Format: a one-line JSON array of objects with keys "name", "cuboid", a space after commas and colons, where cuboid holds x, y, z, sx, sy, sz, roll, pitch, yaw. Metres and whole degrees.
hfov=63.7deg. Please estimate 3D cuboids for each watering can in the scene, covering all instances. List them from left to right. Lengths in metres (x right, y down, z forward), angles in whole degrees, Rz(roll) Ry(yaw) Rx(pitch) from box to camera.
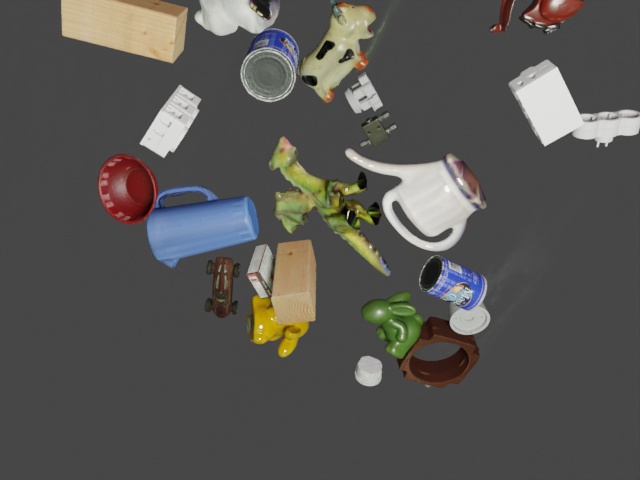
[{"name": "watering can", "cuboid": [0.232, -0.121, 1.182, 0.222, 0.106, 0.344, -33, 110, 23]}]

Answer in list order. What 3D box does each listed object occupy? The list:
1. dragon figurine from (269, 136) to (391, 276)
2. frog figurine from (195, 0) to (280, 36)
[{"name": "dragon figurine", "cuboid": [0.004, -0.061, 1.221, 0.242, 0.125, 0.402, -1, 127, 35]}, {"name": "frog figurine", "cuboid": [-0.158, -0.447, 0.978, 0.136, 0.125, 0.158, 31, 156, -29]}]
